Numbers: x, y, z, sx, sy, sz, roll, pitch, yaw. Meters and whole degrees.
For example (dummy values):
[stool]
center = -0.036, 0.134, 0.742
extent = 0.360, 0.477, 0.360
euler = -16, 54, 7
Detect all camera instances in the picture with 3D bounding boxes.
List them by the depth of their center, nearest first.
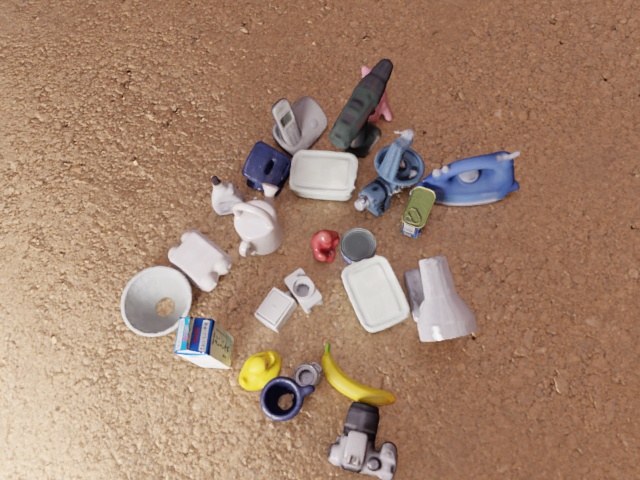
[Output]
[camera]
center = 0.097, 0.414, 1.190
extent = 0.143, 0.137, 0.101
euler = 12, -18, 8

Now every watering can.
[watering can]
center = -0.146, -0.049, 1.324
extent = 0.101, 0.173, 0.194
euler = -1, -20, 4

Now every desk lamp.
[desk lamp]
center = 0.248, 0.127, 1.221
extent = 0.118, 0.203, 0.214
euler = -12, -20, 0

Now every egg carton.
[egg carton]
center = -0.286, 0.048, 1.366
extent = 0.150, 0.107, 0.069
euler = 36, -13, 15

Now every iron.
[iron]
center = 0.344, -0.156, 1.354
extent = 0.258, 0.118, 0.141
euler = -10, -20, 1

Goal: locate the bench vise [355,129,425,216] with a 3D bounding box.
[bench vise]
center = 0.170, -0.152, 1.323
extent = 0.121, 0.207, 0.220
euler = 24, -16, 12

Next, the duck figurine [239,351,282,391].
[duck figurine]
center = -0.136, 0.284, 1.261
extent = 0.104, 0.077, 0.086
euler = -38, -18, -9

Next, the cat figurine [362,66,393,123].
[cat figurine]
center = 0.146, -0.382, 1.462
extent = 0.067, 0.127, 0.118
euler = -15, -20, -1

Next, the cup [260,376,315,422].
[cup]
center = -0.065, 0.340, 1.232
extent = 0.118, 0.091, 0.095
euler = -19, -20, -3

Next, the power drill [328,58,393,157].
[power drill]
center = 0.104, -0.299, 1.387
extent = 0.075, 0.230, 0.208
euler = 30, -15, 14

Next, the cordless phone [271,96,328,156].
[cordless phone]
center = -0.056, -0.306, 1.414
extent = 0.094, 0.148, 0.185
euler = 36, -13, 15

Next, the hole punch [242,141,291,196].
[hole punch]
center = -0.129, -0.179, 1.424
extent = 0.101, 0.109, 0.091
euler = 21, -17, 11

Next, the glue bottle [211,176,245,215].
[glue bottle]
center = -0.229, -0.111, 1.363
extent = 0.078, 0.037, 0.173
euler = -12, -20, 0

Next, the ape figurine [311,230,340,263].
[ape figurine]
center = 0.012, 0.005, 1.347
extent = 0.078, 0.076, 0.092
euler = -39, -18, -9

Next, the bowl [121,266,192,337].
[bowl]
center = -0.370, 0.148, 1.333
extent = 0.167, 0.167, 0.075
euler = 0, -20, 4
